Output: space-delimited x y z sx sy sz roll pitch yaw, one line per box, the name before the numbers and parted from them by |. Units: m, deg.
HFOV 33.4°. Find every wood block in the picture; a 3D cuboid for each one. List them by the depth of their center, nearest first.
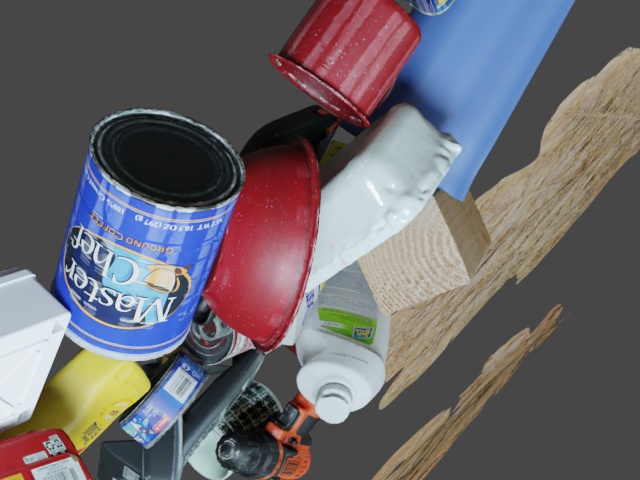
wood block | 0.103 -0.003 1.055 0.091 0.090 0.206 -24 -177 17

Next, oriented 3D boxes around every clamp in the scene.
clamp | -0.059 -0.028 0.891 0.209 0.036 0.164 -44 152 -21

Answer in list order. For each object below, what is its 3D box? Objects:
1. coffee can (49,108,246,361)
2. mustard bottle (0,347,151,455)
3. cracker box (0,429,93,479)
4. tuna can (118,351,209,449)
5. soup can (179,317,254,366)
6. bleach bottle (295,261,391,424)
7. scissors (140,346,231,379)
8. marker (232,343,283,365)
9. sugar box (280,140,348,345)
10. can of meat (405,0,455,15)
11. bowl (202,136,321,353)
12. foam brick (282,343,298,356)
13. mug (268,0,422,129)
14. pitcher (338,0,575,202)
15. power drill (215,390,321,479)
coffee can | -0.119 -0.002 0.719 0.102 0.103 0.140 -28 150 -47
mustard bottle | -0.223 0.161 0.854 0.191 0.058 0.096 -44 167 -15
cracker box | -0.280 0.216 0.723 0.214 0.072 0.164 -36 167 25
tuna can | -0.138 0.139 0.939 0.086 0.033 0.086 -48 -172 8
soup can | -0.079 0.071 0.991 0.102 0.068 0.069 -17 142 -58
bleach bottle | 0.014 0.084 1.003 0.250 0.102 0.068 -78 176 -62
scissors | -0.123 0.115 1.053 0.096 0.016 0.201 -58 159 21
marker | -0.055 0.115 1.195 0.120 0.020 0.020 -28 151 -46
sugar box | -0.006 0.001 0.968 0.093 0.048 0.176 96 15 -52
can of meat | 0.096 -0.235 0.835 0.102 0.057 0.084 -51 162 2
bowl | -0.053 -0.001 0.778 0.055 0.162 0.162 10 129 -18
foam brick | -0.019 0.081 1.162 0.051 0.053 0.078 -39 158 -28
mug | 0.027 -0.138 0.805 0.081 0.093 0.117 -55 144 -2
pitcher | 0.126 -0.168 0.936 0.243 0.149 0.144 -58 147 6
power drill | -0.024 0.167 1.115 0.187 0.057 0.184 -56 157 -1
